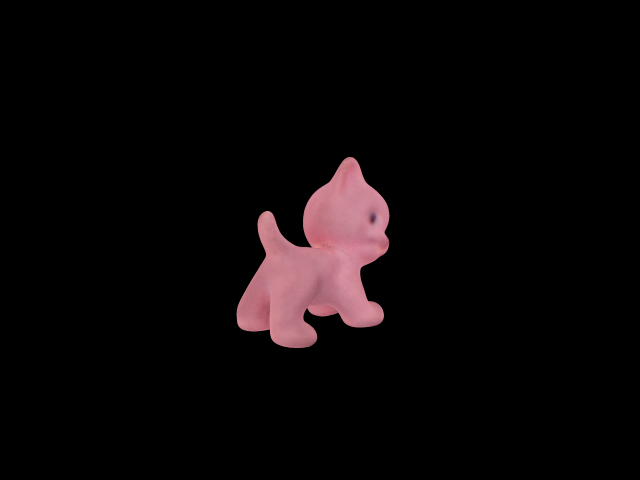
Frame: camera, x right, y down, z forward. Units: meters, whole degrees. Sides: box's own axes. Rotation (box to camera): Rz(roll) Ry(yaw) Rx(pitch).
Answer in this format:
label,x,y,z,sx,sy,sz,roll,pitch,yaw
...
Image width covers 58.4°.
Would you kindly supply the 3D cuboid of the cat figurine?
label,x,y,z,sx,sy,sz,roll,pitch,yaw
cat figurine,0.004,0.001,0.400,0.067,0.118,0.128,8,12,43
